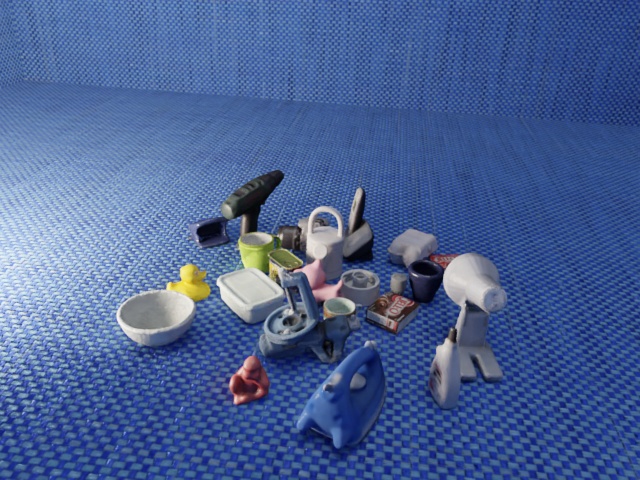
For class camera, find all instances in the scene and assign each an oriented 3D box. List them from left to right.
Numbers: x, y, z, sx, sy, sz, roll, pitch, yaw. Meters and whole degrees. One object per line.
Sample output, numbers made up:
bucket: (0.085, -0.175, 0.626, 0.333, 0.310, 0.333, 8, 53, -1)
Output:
camera: (-0.050, -0.020, 1.657, 0.136, 0.101, 0.143, 6, 28, 7)

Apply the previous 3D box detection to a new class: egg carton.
egg carton: (0.267, 0.025, 1.635, 0.107, 0.069, 0.151, 20, 32, 29)

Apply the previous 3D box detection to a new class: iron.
iron: (0.064, 0.264, 1.079, 0.118, 0.141, 0.259, 17, 31, 25)

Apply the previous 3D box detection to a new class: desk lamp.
desk lamp: (0.338, 0.158, 1.231, 0.118, 0.214, 0.203, 0, 28, -4)

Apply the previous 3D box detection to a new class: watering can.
watering can: (0.016, 0.006, 1.512, 0.101, 0.194, 0.172, -4, 28, -12)

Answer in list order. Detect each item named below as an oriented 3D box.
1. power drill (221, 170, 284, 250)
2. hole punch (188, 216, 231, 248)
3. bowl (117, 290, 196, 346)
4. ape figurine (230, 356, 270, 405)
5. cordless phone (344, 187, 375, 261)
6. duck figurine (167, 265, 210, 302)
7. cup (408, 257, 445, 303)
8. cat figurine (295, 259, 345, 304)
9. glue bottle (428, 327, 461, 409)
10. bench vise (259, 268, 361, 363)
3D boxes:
power drill: (-0.185, -0.079, 1.639, 0.075, 0.208, 0.230, 21, 32, 31)
hole punch: (-0.326, -0.038, 1.673, 0.109, 0.091, 0.100, -15, 32, -30)
bowl: (-0.357, 0.183, 1.265, 0.167, 0.075, 0.167, 2, 28, -1)
ape figurine: (-0.133, 0.266, 1.110, 0.077, 0.092, 0.076, 13, 29, 18)
cordless phone: (0.108, -0.045, 1.628, 0.094, 0.185, 0.147, -2, 28, -9)
duck figurine: (-0.325, 0.102, 1.413, 0.105, 0.086, 0.077, -5, 29, -15)
cup: (0.265, 0.104, 1.456, 0.091, 0.095, 0.118, 5, 28, 5)
cat figurine: (0.002, 0.107, 1.400, 0.127, 0.118, 0.067, 15, 30, 22)
glue bottle: (0.246, 0.240, 1.109, 0.037, 0.173, 0.078, -7, 29, -17)
bench vise: (-0.024, 0.149, 1.205, 0.208, 0.220, 0.121, -8, 29, -19)
